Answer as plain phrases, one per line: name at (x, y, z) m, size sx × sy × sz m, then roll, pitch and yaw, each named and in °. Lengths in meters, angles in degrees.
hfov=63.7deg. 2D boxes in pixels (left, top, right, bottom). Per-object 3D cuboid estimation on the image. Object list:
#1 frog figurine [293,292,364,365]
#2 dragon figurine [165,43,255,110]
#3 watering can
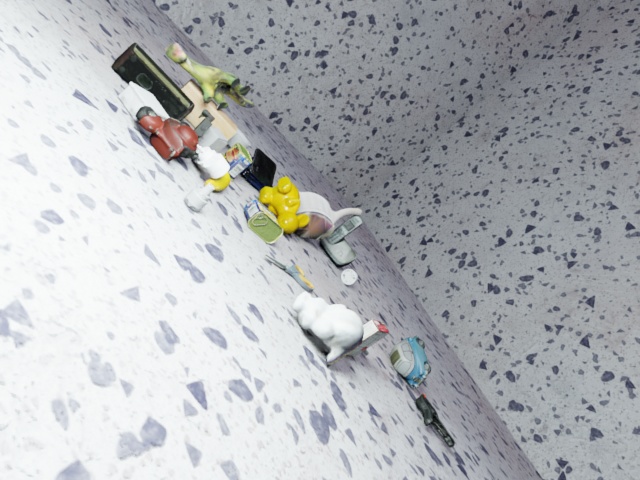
frog figurine at (0.020, 0.174, 1.125) m, size 0.159 × 0.121 × 0.139 m, roll 61°, pitch 29°, yaw 1°
dragon figurine at (-0.353, -0.521, 1.614) m, size 0.243 × 0.121 × 0.411 m, roll 43°, pitch 8°, yaw 5°
watering can at (0.006, -0.091, 1.812) m, size 0.347 × 0.102 × 0.229 m, roll 12°, pitch 33°, yaw -16°
